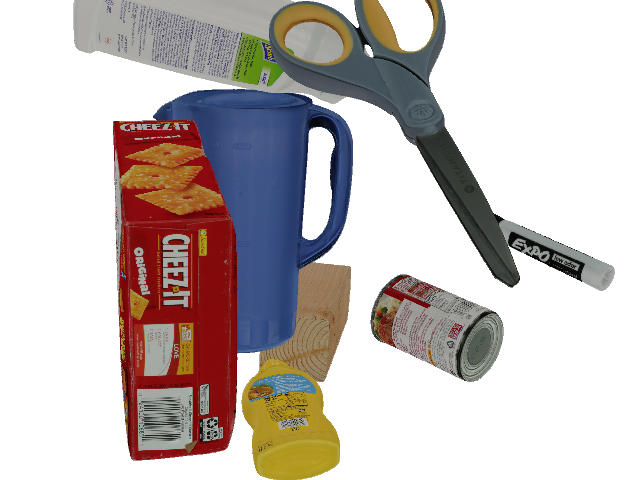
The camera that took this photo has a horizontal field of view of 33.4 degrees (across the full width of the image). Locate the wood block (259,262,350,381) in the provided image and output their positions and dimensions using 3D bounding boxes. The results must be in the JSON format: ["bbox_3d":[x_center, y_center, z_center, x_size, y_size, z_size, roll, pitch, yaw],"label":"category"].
[{"bbox_3d":[-0.018,0.106,1.470,0.091,0.090,0.206,6,20,7],"label":"wood block"}]

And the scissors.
[{"bbox_3d":[0.026,-0.057,0.488,0.096,0.202,0.016,-7,-37,3],"label":"scissors"}]

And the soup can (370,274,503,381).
[{"bbox_3d":[0.106,0.078,0.968,0.102,0.068,0.068,23,15,39],"label":"soup can"}]

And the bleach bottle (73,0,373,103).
[{"bbox_3d":[-0.067,-0.161,0.853,0.251,0.068,0.103,18,-30,-3],"label":"bleach bottle"}]

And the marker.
[{"bbox_3d":[0.155,0.004,0.766,0.020,0.020,0.121,0,22,-46],"label":"marker"}]

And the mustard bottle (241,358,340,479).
[{"bbox_3d":[-0.042,0.198,1.248,0.096,0.058,0.192,-8,29,-9],"label":"mustard bottle"}]

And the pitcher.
[{"bbox_3d":[-0.065,-0.021,1.015,0.144,0.243,0.149,-11,19,-38],"label":"pitcher"}]

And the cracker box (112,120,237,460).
[{"bbox_3d":[-0.104,0.023,0.735,0.072,0.164,0.214,-2,22,-11],"label":"cracker box"}]
